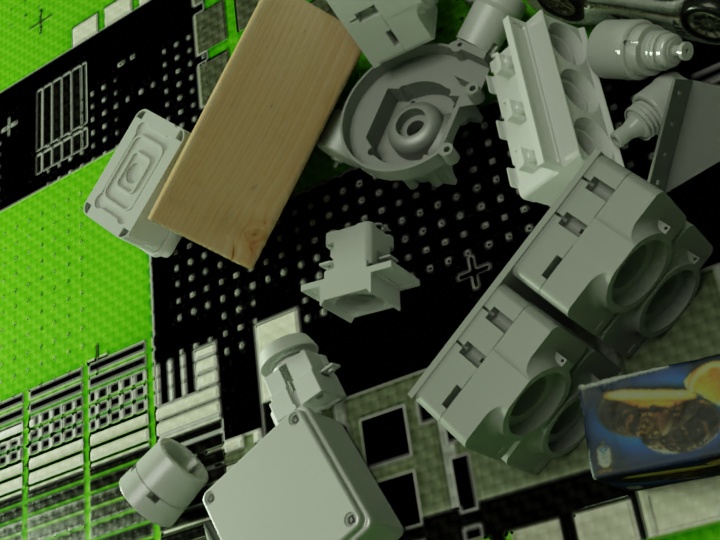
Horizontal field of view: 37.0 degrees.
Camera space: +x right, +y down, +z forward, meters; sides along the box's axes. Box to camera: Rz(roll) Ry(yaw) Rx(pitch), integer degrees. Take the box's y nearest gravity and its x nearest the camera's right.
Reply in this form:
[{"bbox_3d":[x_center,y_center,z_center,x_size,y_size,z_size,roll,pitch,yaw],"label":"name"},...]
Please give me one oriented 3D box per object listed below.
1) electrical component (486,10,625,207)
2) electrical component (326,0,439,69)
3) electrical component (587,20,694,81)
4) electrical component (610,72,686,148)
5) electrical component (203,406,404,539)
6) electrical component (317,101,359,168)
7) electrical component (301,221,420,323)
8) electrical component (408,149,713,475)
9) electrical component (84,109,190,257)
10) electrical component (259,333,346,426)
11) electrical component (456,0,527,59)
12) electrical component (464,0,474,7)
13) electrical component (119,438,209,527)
[{"bbox_3d":[0.133,-0.109,0.750,0.063,0.079,0.121,-38,51,44],"label":"electrical component"},{"bbox_3d":[0.022,-0.244,0.840,0.062,0.089,0.150,-20,39,26],"label":"electrical component"},{"bbox_3d":[0.188,-0.147,0.719,0.078,0.040,0.040,19,82,55],"label":"electrical component"},{"bbox_3d":[0.194,-0.103,0.716,0.061,0.035,0.035,-36,51,-9],"label":"electrical component"},{"bbox_3d":[-0.042,0.173,0.764,0.109,0.056,0.108,-44,52,13],"label":"electrical component"},{"bbox_3d":[-0.003,-0.119,0.867,0.040,0.040,0.078,25,87,39],"label":"electrical component"},{"bbox_3d":[0.000,0.000,0.815,0.081,0.042,0.063,-15,62,29],"label":"electrical component"},{"bbox_3d":[0.131,0.034,0.668,0.186,0.105,0.060,-53,51,5],"label":"electrical component"},{"bbox_3d":[-0.184,-0.077,0.966,0.078,0.057,0.113,30,90,39],"label":"electrical component"},{"bbox_3d":[-0.047,0.081,0.813,0.066,0.048,0.055,-37,62,18],"label":"electrical component"},{"bbox_3d":[0.100,-0.190,0.825,0.040,0.040,0.046,35,98,39],"label":"electrical component"},{"bbox_3d":[0.089,-0.235,0.846,0.040,0.046,0.040,-14,64,31],"label":"electrical component"},{"bbox_3d":[-0.153,0.166,0.848,0.047,0.055,0.055,-48,52,5],"label":"electrical component"}]
